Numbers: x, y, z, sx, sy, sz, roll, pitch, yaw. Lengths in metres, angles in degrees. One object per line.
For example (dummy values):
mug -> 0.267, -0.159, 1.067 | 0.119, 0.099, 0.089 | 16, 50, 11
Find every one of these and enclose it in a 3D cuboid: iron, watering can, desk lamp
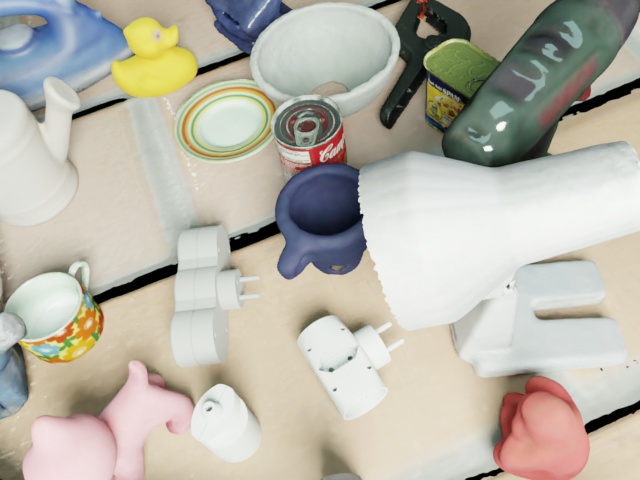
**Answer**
iron -> -0.372, -0.253, 0.712 | 0.258, 0.142, 0.118 | -23, 57, -6
watering can -> -0.333, -0.111, 0.585 | 0.173, 0.194, 0.100 | -42, 61, -18
desk lamp -> 0.136, 0.015, 0.422 | 0.203, 0.214, 0.118 | -7, 57, 5

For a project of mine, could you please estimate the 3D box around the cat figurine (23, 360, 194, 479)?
cat figurine -> -0.168, 0.150, 0.439 | 0.067, 0.118, 0.128 | 25, 64, 22

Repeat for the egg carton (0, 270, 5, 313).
egg carton -> -0.376, 0.035, 0.572 | 0.107, 0.069, 0.150 | -29, 58, -10

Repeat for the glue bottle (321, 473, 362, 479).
glue bottle -> 0.014, 0.179, 0.359 | 0.037, 0.173, 0.078 | -13, 57, 0

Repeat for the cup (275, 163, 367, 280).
cup -> 0.005, 0.002, 0.521 | 0.091, 0.095, 0.118 | 24, 64, 22

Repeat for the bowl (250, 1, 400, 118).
bowl -> 0.009, -0.192, 0.657 | 0.167, 0.075, 0.167 | -4, 57, 6

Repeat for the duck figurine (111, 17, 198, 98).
duck figurine -> -0.213, -0.232, 0.708 | 0.104, 0.086, 0.077 | -18, 57, -3

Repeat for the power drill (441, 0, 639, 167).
power drill -> 0.193, -0.109, 0.496 | 0.075, 0.209, 0.230 | 38, 70, 27

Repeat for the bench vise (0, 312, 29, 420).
bench vise -> -0.353, 0.093, 0.442 | 0.208, 0.220, 0.121 | -41, 61, -17

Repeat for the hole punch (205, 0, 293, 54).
hole punch -> -0.090, -0.311, 0.738 | 0.101, 0.091, 0.108 | -38, 60, -15

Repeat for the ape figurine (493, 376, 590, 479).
ape figurine -> 0.160, 0.135, 0.414 | 0.078, 0.092, 0.076 | -36, 59, -14
